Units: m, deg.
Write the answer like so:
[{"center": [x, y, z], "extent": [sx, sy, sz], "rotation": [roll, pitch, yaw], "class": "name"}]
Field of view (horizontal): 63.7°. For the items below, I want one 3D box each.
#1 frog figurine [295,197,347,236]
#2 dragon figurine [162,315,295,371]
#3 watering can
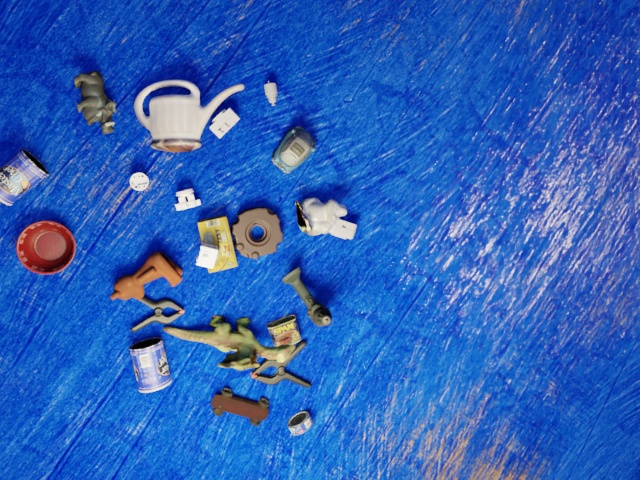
[{"center": [0.005, -0.087, 1.726], "extent": [0.160, 0.140, 0.119], "rotation": [-16, 142, -22], "class": "frog figurine"}, {"center": [-0.284, 0.333, 1.612], "extent": [0.410, 0.244, 0.121], "rotation": [4, 99, -17], "class": "dragon figurine"}, {"center": [-0.404, -0.385, 1.592], "extent": [0.347, 0.104, 0.224], "rotation": [-1, 93, 4], "class": "watering can"}]
